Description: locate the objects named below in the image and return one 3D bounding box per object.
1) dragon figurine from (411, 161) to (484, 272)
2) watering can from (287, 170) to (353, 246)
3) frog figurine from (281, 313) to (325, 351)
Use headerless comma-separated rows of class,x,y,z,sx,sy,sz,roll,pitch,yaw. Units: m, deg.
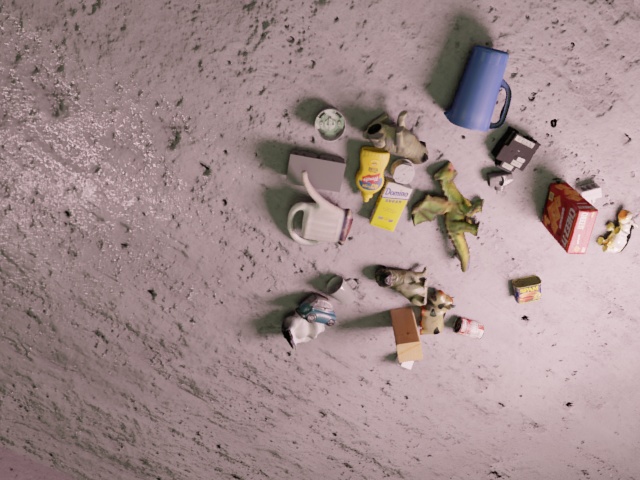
dragon figurine,0.445,-0.075,1.820,0.243,0.124,0.402,12,117,13
watering can,0.005,-0.089,1.770,0.224,0.106,0.339,9,137,-4
frog figurine,-0.067,0.343,2.038,0.161,0.123,0.135,-29,111,-25
